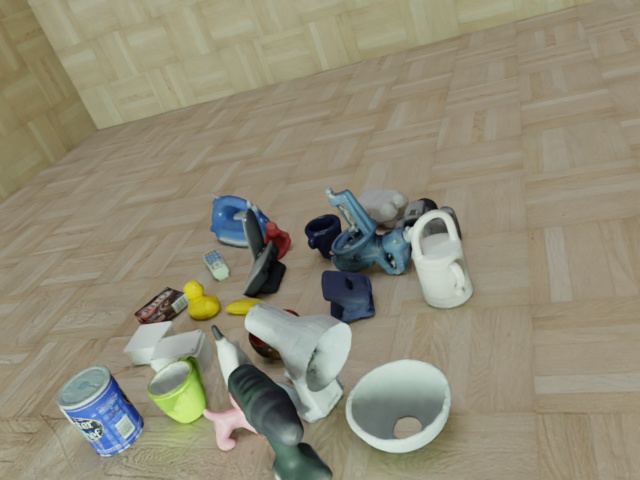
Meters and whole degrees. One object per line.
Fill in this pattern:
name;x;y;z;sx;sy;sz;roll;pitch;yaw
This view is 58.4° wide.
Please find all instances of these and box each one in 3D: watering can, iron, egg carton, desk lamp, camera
watering can;0.225;0.027;1.117;0.101;0.194;0.172;-37;33;-27
iron;-0.215;-0.067;1.617;0.257;0.142;0.119;9;41;42
egg carton;0.150;-0.082;1.479;0.149;0.069;0.107;8;40;42
desk lamp;-0.035;0.203;0.967;0.202;0.214;0.118;9;41;42
camera;0.250;-0.050;1.327;0.142;0.101;0.137;-7;32;23

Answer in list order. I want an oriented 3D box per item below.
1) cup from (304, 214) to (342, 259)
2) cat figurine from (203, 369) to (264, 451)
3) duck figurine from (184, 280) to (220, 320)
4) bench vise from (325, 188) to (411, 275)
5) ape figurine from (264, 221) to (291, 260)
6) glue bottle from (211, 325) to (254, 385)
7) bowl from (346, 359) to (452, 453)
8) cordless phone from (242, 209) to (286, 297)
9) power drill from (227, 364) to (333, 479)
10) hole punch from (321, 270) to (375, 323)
cup;0.013;0.005;1.395;0.091;0.095;0.118;-1;35;31
cat figurine;-0.141;0.285;0.996;0.128;0.118;0.067;-26;29;-9
duck figurine;-0.292;0.137;1.378;0.078;0.086;0.104;-38;33;-28
bench vise;0.106;-0.031;1.265;0.207;0.220;0.121;-14;30;13
ape figurine;-0.119;-0.006;1.502;0.078;0.092;0.076;-26;29;-8
glue bottle;-0.161;0.223;1.058;0.037;0.173;0.078;-13;30;15
bowl;0.129;0.269;0.893;0.167;0.075;0.167;-16;29;9
cordless phone;-0.160;0.030;1.371;0.094;0.185;0.147;-13;30;14
power drill;-0.057;0.286;0.848;0.076;0.209;0.228;-32;31;-19
hole punch;0.058;0.108;1.195;0.101;0.091;0.108;-17;29;7
